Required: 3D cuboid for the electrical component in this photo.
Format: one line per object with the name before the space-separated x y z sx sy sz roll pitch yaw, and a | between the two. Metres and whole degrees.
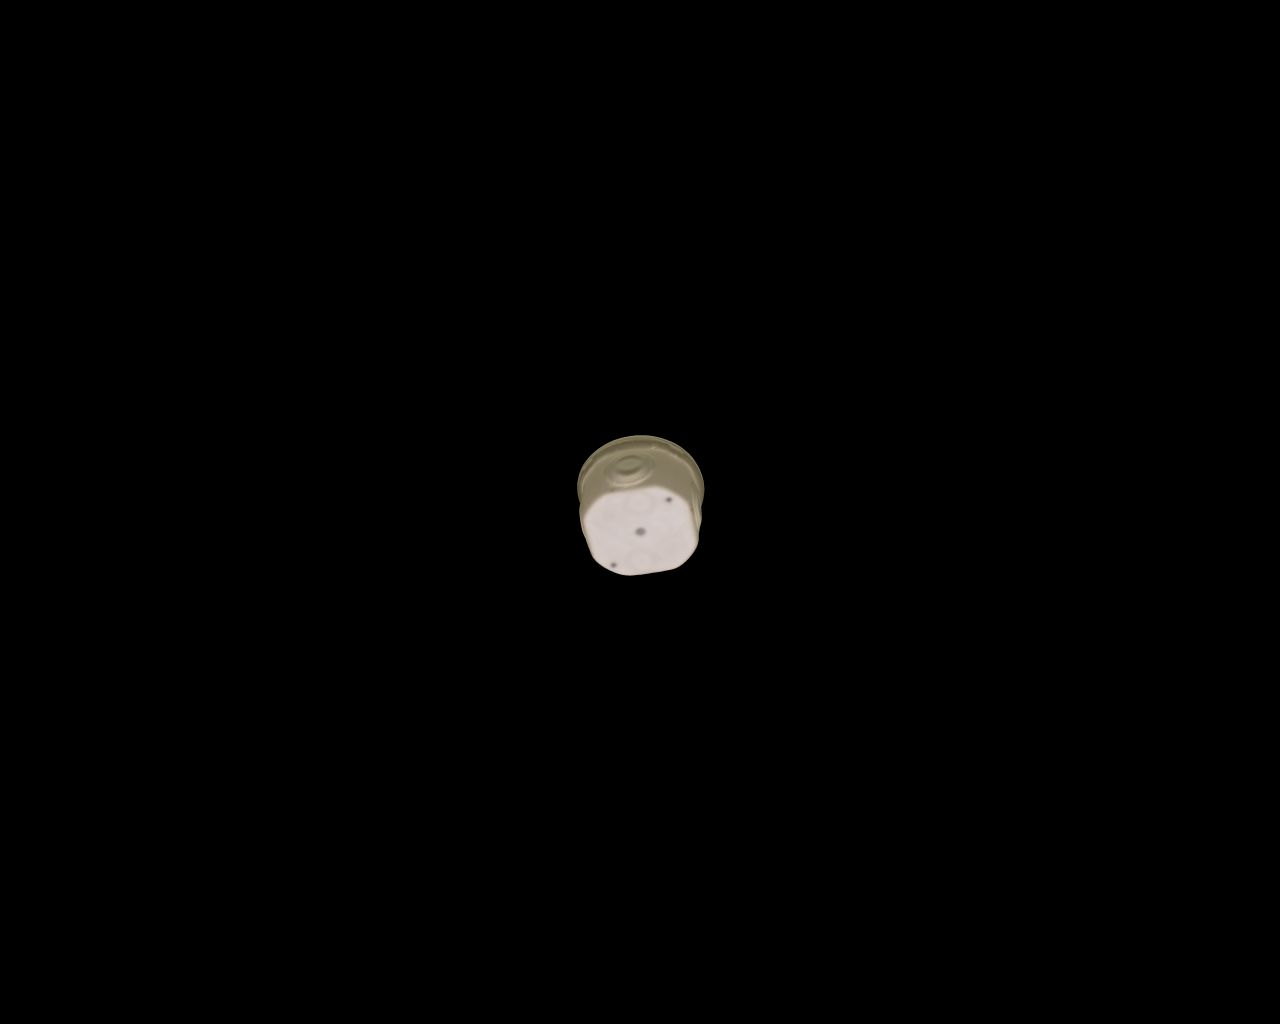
electrical component | 0.001 -0.003 0.650 0.080 0.080 0.051 0 36 0
